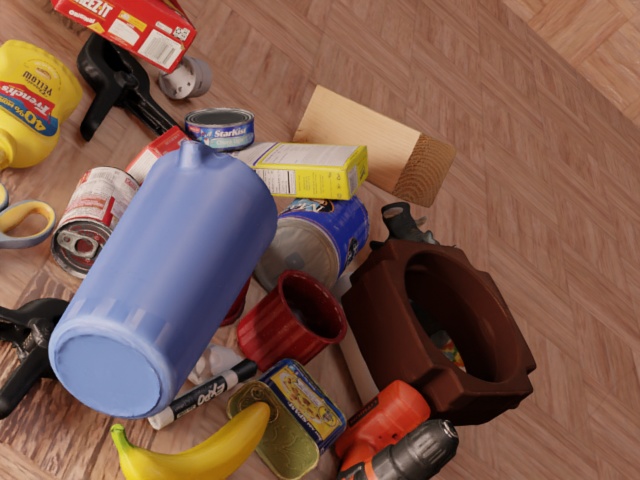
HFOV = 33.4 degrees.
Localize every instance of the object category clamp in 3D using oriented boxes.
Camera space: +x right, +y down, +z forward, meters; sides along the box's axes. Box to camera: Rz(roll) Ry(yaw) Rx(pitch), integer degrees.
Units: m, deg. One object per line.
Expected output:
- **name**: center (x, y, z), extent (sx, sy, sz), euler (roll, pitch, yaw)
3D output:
- **clamp**: center (-0.243, 0.077, 0.880), extent (0.120, 0.039, 0.171), euler (57, 25, 8)
- **clamp**: center (-0.235, -0.172, 1.229), extent (0.164, 0.036, 0.210), euler (5, 46, -51)

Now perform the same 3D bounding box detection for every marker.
- **marker**: center (-0.103, 0.138, 0.971), extent (0.120, 0.020, 0.020), euler (-25, 73, -39)

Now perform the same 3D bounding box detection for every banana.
- **banana**: center (-0.104, 0.183, 0.912), extent (0.037, 0.069, 0.197), euler (15, 7, 32)

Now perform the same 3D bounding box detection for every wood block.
- **wood block**: center (0.072, -0.129, 1.457), extent (0.090, 0.091, 0.206), euler (15, 12, -47)

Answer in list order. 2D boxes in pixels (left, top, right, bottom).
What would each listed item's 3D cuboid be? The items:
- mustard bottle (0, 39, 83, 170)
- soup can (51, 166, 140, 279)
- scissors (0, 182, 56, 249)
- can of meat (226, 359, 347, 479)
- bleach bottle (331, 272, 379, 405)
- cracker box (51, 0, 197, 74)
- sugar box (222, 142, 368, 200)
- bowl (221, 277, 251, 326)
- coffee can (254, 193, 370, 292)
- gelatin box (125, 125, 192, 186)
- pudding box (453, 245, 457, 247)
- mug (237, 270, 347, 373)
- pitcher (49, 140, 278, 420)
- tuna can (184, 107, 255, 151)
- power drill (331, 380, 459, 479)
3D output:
- **mustard bottle**: center (-0.300, -0.123, 1.048), extent (0.096, 0.058, 0.191), euler (38, 29, -20)
- **soup can**: center (-0.211, -0.018, 1.021), extent (0.068, 0.069, 0.102), euler (36, 29, -19)
- **scissors**: center (-0.311, -0.005, 0.917), extent (0.096, 0.016, 0.201), euler (41, 33, 12)
- **can of meat**: center (-0.030, 0.171, 1.037), extent (0.102, 0.058, 0.083), euler (49, 26, 5)
- **bleach bottle**: center (0.081, 0.157, 1.211), extent (0.102, 0.068, 0.251), euler (18, 41, -41)
- **cracker box**: center (-0.253, -0.306, 1.298), extent (0.164, 0.072, 0.214), euler (26, 19, -35)
- **sugar box**: center (-0.039, -0.083, 1.265), extent (0.093, 0.176, 0.048), euler (-50, 138, -62)
- **bowl**: center (-0.126, 0.010, 1.120), extent (0.162, 0.055, 0.162), euler (35, 29, -23)
- **coffee can**: center (-0.008, 0.002, 1.246), extent (0.103, 0.103, 0.140), euler (46, 27, -2)
- **gelatin box**: center (-0.179, -0.072, 1.116), extent (0.030, 0.089, 0.073), euler (45, 27, -4)
- **pudding box**: center (0.190, 0.058, 1.523), extent (0.090, 0.039, 0.113), euler (52, 26, 11)
- **mug**: center (-0.033, 0.084, 1.122), extent (0.093, 0.082, 0.117), euler (33, 30, -25)
- **pitcher**: center (-0.131, 0.043, 0.921), extent (0.149, 0.145, 0.242), euler (42, 38, -14)
- **tuna can**: center (-0.121, -0.135, 1.294), extent (0.086, 0.034, 0.086), euler (-1, 21, 0)
- **power drill**: center (0.061, 0.203, 1.005), extent (0.057, 0.185, 0.187), euler (46, 17, -4)
